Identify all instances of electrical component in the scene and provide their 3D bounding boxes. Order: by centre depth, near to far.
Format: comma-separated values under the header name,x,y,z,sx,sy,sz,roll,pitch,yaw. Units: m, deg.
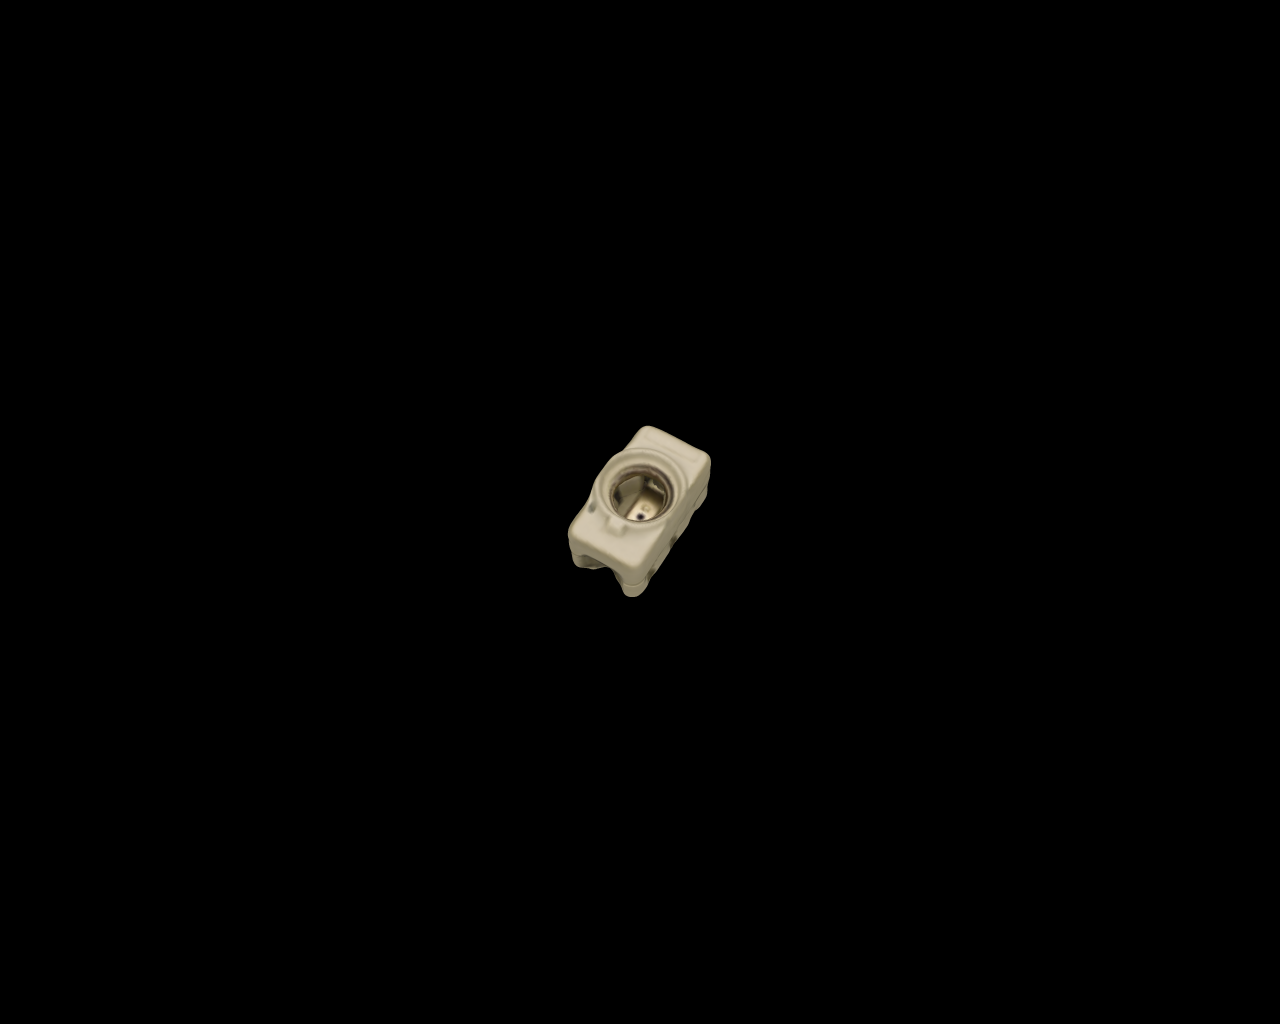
name,x,y,z,sx,sy,sz,roll,pitch,yaw
electrical component,0.001,-0.003,0.650,0.050,0.090,0.055,29,-24,14
